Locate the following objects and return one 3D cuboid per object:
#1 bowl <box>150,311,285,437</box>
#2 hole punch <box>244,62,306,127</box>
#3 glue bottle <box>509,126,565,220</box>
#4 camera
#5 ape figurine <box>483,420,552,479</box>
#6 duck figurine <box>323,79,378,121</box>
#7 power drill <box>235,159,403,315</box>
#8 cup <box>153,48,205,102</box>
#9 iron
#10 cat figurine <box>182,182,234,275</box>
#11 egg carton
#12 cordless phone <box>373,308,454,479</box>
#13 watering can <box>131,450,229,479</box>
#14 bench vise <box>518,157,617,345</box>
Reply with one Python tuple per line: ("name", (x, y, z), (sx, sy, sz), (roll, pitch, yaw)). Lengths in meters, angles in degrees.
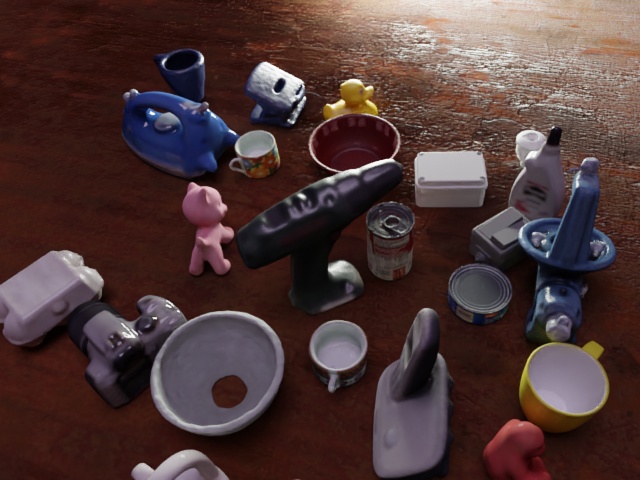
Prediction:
("bowl", (-0.123, 0.177, 0.725), (0.167, 0.075, 0.167), (-3, 49, 4))
("hole punch", (-0.084, -0.285, 1.112), (0.101, 0.091, 0.109), (9, 51, 14))
("glue bottle", (0.331, -0.099, 0.850), (0.078, 0.173, 0.037), (23, 55, 24))
("camera", (-0.269, 0.123, 0.770), (0.136, 0.101, 0.143), (32, 59, 29))
("ape figurine", (0.221, 0.231, 0.629), (0.076, 0.092, 0.078), (2, 49, 8))
("duck figurine", (0.056, -0.260, 1.078), (0.104, 0.086, 0.077), (-10, 49, -2))
("power drill", (0.007, 0.003, 0.773), (0.230, 0.209, 0.075), (-21, 50, -12))
("cup", (-0.284, -0.329, 1.170), (0.117, 0.095, 0.092), (20, 54, 22))
("iron", (-0.281, -0.213, 1.037), (0.257, 0.142, 0.119), (18, 53, 20))
("cat figurine", (-0.177, -0.027, 0.879), (0.067, 0.118, 0.127), (-6, 49, 2))
("egg carton", (-0.399, 0.084, 0.839), (0.107, 0.069, 0.150), (32, 60, 29))
("cordless phone", (0.104, 0.172, 0.631), (0.094, 0.185, 0.147), (0, 49, 7))
("watering can", (-0.122, 0.273, 0.562), (0.172, 0.194, 0.101), (8, 50, 13))
("bench vise", (0.321, 0.021, 0.715), (0.121, 0.220, 0.207), (-3, 49, 4))
